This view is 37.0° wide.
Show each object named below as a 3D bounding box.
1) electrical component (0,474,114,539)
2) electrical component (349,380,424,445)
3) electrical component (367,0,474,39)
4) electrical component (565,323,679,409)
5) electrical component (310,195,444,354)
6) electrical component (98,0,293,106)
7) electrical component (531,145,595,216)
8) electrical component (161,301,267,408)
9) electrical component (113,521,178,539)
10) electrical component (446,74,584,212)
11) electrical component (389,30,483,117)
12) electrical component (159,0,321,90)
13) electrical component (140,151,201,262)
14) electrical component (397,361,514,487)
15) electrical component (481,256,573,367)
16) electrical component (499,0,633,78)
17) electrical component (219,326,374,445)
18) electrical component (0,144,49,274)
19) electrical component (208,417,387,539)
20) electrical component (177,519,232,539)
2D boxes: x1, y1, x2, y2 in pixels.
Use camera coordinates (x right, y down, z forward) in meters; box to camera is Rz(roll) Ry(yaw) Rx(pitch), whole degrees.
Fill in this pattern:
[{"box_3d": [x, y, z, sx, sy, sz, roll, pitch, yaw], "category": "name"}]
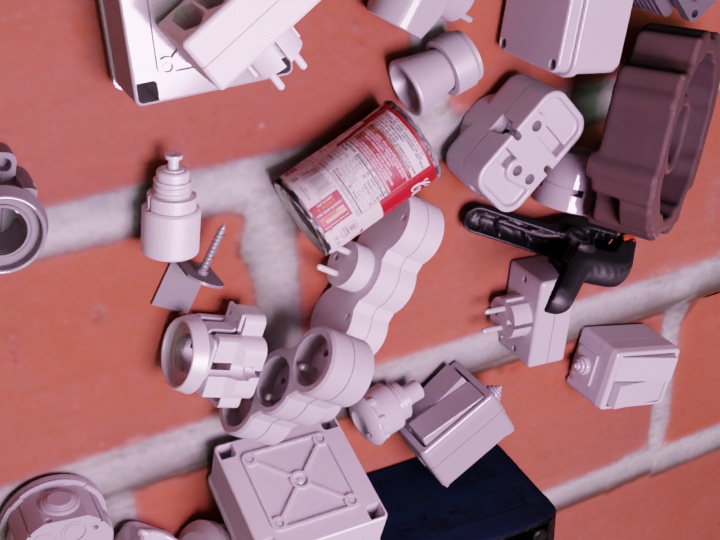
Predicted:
[{"box_3d": [-0.223, 0.196, 0.797, 0.080, 0.051, 0.080, -14, 122, -24], "category": "electrical component"}, {"box_3d": [0.025, 0.114, 0.903, 0.062, 0.048, 0.048, -28, 127, -24], "category": "electrical component"}, {"box_3d": [0.055, -0.198, 0.750, 0.079, 0.043, 0.077, 20, 104, -36], "category": "electrical component"}, {"box_3d": [0.244, 0.092, 1.008, 0.096, 0.061, 0.061, -1, 115, -30], "category": "electrical component"}, {"box_3d": [0.000, 0.000, 0.820, 0.074, 0.052, 0.138, 22, 103, -37], "category": "electrical component"}, {"box_3d": [-0.103, -0.168, 0.665, 0.109, 0.056, 0.108, -17, 123, -22], "category": "electrical component"}, {"box_3d": [0.173, -0.075, 0.880, 0.055, 0.055, 0.047, 3, 110, -32], "category": "electrical component"}, {"box_3d": [-0.109, 0.062, 0.787, 0.057, 0.058, 0.078, 7, 111, -36], "category": "electrical component"}, {"box_3d": [-0.162, 0.241, 0.828, 0.054, 0.095, 0.059, 31, 98, -35], "category": "electrical component"}, {"box_3d": [0.116, -0.100, 0.829, 0.095, 0.059, 0.054, -49, 129, 2], "category": "electrical component"}, {"box_3d": [0.055, -0.143, 0.779, 0.055, 0.045, 0.045, -31, 127, -13], "category": "electrical component"}, {"box_3d": [-0.060, -0.140, 0.637, 0.083, 0.047, 0.075, -43, 129, -3], "category": "electrical component"}, {"box_3d": [-0.128, -0.042, 0.729, 0.040, 0.040, 0.078, -7, 119, -27], "category": "electrical component"}, {"box_3d": [0.083, 0.126, 0.932, 0.096, 0.062, 0.061, -39, 128, -6], "category": "electrical component"}, {"box_3d": [0.137, 0.038, 0.925, 0.076, 0.047, 0.083, -10, 120, -26], "category": "electrical component"}, {"box_3d": [0.152, -0.204, 0.782, 0.057, 0.078, 0.113, -8, 119, -30], "category": "electrical component"}, {"box_3d": [-0.037, 0.093, 0.816, 0.074, 0.052, 0.138, 22, 140, -37], "category": "electrical component"}, {"box_3d": [-0.227, -0.032, 0.666, 0.058, 0.057, 0.078, 0, 115, -30], "category": "electrical component"}, {"box_3d": [-0.051, 0.181, 0.849, 0.109, 0.108, 0.056, -13, 139, -24], "category": "electrical component"}, {"box_3d": [-0.115, 0.244, 0.869, 0.051, 0.080, 0.080, 16, 106, -41], "category": "electrical component"}]
